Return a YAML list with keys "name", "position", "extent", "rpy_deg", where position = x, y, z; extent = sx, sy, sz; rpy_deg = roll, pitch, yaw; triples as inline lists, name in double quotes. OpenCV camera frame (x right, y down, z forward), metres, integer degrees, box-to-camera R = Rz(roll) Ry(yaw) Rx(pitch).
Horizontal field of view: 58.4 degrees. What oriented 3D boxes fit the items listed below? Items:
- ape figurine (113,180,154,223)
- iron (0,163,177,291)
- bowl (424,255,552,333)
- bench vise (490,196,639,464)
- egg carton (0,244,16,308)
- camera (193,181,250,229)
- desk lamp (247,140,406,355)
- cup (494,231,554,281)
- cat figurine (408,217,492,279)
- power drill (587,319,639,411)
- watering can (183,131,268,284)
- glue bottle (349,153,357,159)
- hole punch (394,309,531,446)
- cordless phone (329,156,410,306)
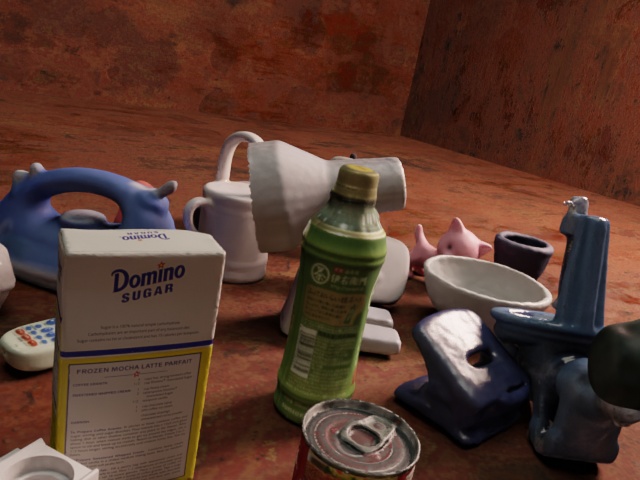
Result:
- name: "ape figurine"
  position: [-0.257, -0.039, 0.821]
  extent: [0.076, 0.092, 0.077]
  rpy_deg: [-2, 21, -37]
- name: "iron"
  position: [-0.282, -0.023, 0.665]
  extent: [0.258, 0.141, 0.119]
  rpy_deg: [12, 17, 4]
- name: "bowl"
  position: [0.212, 0.082, 0.757]
  extent: [0.167, 0.075, 0.167]
  rpy_deg: [10, 17, -3]
- name: "bench vise"
  position: [0.249, 0.079, 0.536]
  extent: [0.122, 0.220, 0.206]
  rpy_deg: [4, 18, -23]
- name: "egg carton"
  position: [-0.377, 0.027, 0.564]
  extent: [0.149, 0.069, 0.107]
  rpy_deg: [22, 20, 31]
- name: "camera"
  position: [-0.145, -0.046, 0.901]
  extent: [0.137, 0.101, 0.142]
  rpy_deg: [-4, 22, -40]
- name: "desk lamp"
  position: [0.006, 0.002, 0.642]
  extent: [0.203, 0.213, 0.118]
  rpy_deg: [9, 17, -6]
- name: "cup"
  position: [0.313, 0.039, 0.930]
  extent: [0.092, 0.095, 0.117]
  rpy_deg: [8, 17, -9]
- name: "cat figurine"
  position: [0.192, 0.017, 0.883]
  extent: [0.067, 0.118, 0.127]
  rpy_deg: [-7, 24, -45]
- name: "power drill"
  position: [0.285, 0.140, 0.380]
  extent: [0.229, 0.208, 0.075]
  rpy_deg: [12, 17, 2]
- name: "watering can"
  position: [-0.105, -0.050, 0.777]
  extent: [0.100, 0.194, 0.173]
  rpy_deg: [17, 18, 18]
- name: "glue bottle"
  position: [0.037, -0.053, 0.916]
  extent: [0.037, 0.173, 0.078]
  rpy_deg: [13, 17, 6]
- name: "hole punch"
  position: [0.143, 0.124, 0.544]
  extent: [0.109, 0.091, 0.100]
  rpy_deg: [-5, 23, -44]
- name: "cordless phone"
  position: [0.055, -0.011, 0.769]
  extent: [0.147, 0.185, 0.094]
  rpy_deg: [10, 17, -2]
